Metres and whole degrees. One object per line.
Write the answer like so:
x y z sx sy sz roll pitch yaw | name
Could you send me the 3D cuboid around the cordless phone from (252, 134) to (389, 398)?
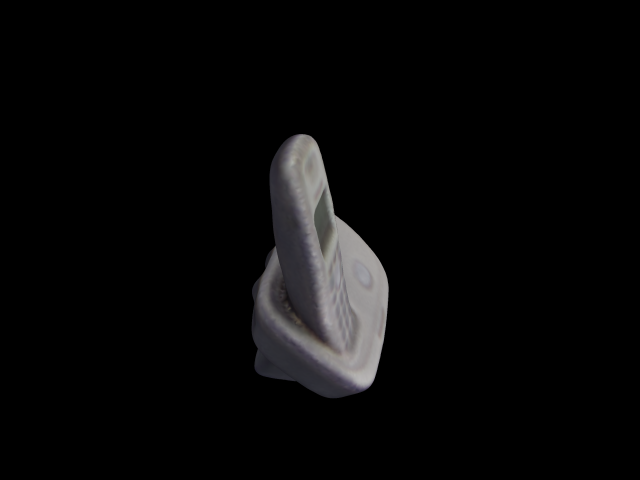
0.004 0.001 0.400 0.094 0.185 0.147 5 36 7 | cordless phone
